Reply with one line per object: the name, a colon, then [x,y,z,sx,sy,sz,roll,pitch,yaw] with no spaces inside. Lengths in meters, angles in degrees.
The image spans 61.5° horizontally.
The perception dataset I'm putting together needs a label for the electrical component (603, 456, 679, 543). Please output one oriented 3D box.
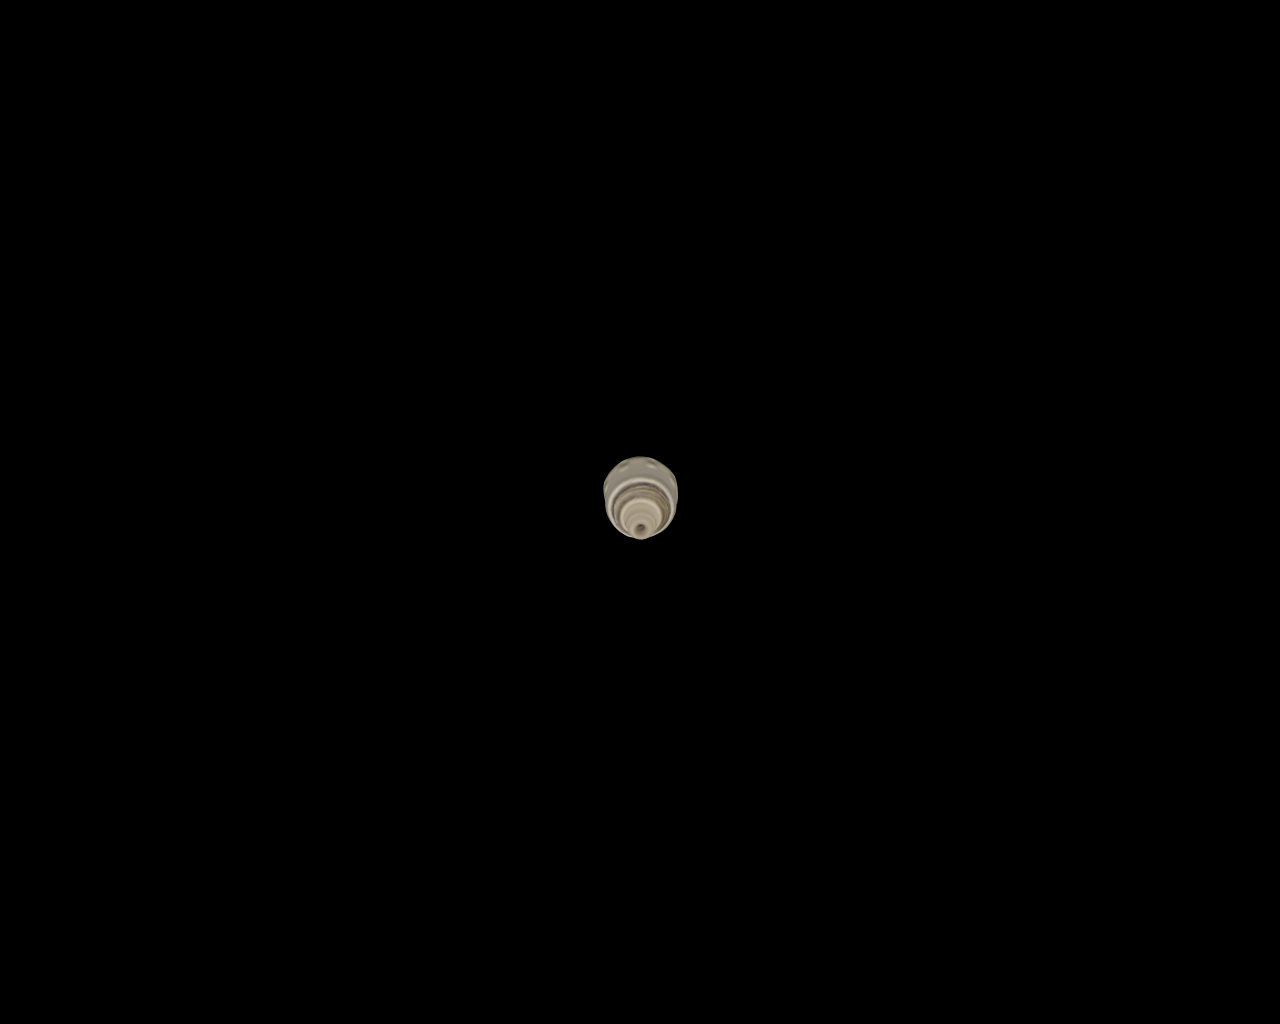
electrical component: [0.001,-0.003,0.650,0.048,0.048,0.062,0,25,0]
